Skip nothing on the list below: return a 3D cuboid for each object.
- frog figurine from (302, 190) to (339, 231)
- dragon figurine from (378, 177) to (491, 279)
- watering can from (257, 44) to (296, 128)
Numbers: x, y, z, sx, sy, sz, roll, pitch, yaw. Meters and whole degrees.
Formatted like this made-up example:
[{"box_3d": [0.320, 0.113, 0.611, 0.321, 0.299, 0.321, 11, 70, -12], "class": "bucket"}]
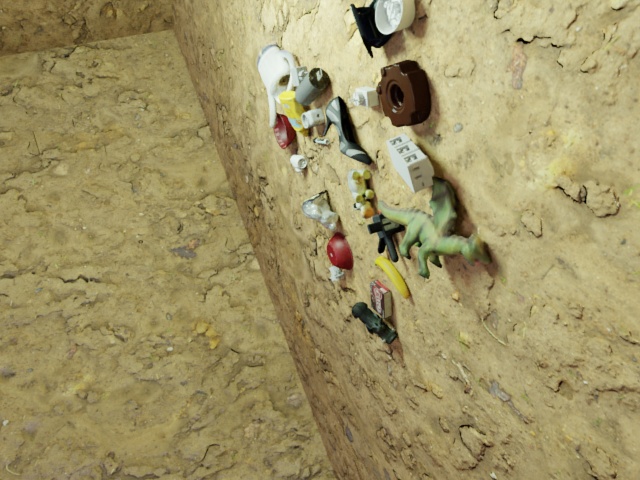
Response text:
[{"box_3d": [0.006, -0.102, 2.026, 0.159, 0.122, 0.138, 64, -167, -5], "class": "frog figurine"}, {"box_3d": [0.293, -0.058, 1.371, 0.418, 0.122, 0.237, 54, 136, 37], "class": "dragon figurine"}, {"box_3d": [-0.182, -0.627, 2.056, 0.227, 0.105, 0.340, 63, 147, 20], "class": "watering can"}]
